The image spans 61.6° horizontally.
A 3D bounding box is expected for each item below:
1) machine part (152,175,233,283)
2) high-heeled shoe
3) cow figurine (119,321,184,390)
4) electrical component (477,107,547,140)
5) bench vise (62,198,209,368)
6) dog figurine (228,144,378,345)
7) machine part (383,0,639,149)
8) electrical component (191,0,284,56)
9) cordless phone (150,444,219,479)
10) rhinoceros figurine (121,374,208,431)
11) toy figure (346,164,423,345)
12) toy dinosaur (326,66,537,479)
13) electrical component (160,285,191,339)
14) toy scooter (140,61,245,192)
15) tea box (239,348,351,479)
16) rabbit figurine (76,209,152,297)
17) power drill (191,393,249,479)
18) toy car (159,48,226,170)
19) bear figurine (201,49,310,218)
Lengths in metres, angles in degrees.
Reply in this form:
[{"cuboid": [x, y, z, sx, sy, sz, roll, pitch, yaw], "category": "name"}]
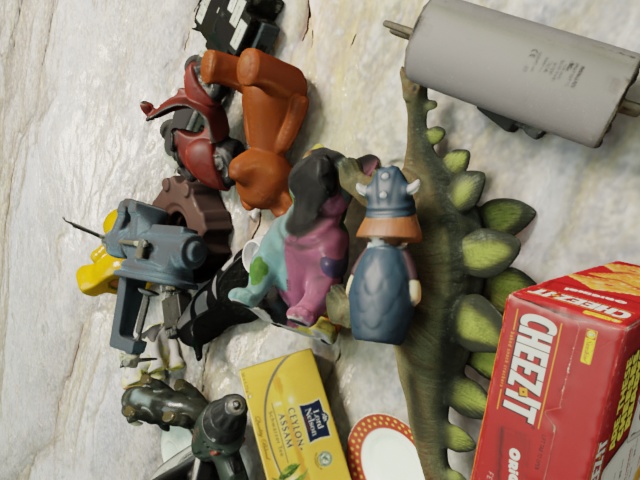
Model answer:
[{"cuboid": [-0.213, -0.016, 0.863, 0.180, 0.056, 0.179, 6, 99, 44], "category": "machine part"}, {"cuboid": [-0.139, 0.071, 0.809, 0.248, 0.086, 0.145, -54, 25, 12], "category": "high-heeled shoe"}, {"cuboid": [-0.318, 0.212, 0.973, 0.167, 0.068, 0.098, -33, 65, 37], "category": "cow figurine"}, {"cuboid": [0.180, -0.136, 0.494, 0.094, 0.021, 0.063, 52, 125, 29], "category": "electrical component"}, {"cuboid": [-0.269, 0.062, 0.793, 0.224, 0.128, 0.240, 7, 82, 25], "category": "bench vise"}, {"cuboid": [-0.001, -0.002, 0.630, 0.109, 0.191, 0.219, 17, 75, 24], "category": "dog figurine"}, {"cuboid": [0.160, -0.139, 0.439, 0.243, 0.079, 0.079, 29, 114, 21], "category": "machine part"}, {"cuboid": [-0.112, -0.302, 0.742, 0.134, 0.058, 0.115, 54, 128, 27], "category": "electrical component"}, {"cuboid": [-0.256, 0.394, 0.833, 0.146, 0.184, 0.089, -37, 72, 22], "category": "cordless phone"}, {"cuboid": [-0.267, 0.279, 0.910, 0.190, 0.112, 0.073, -6, 57, 31], "category": "rhinoceros figurine"}, {"cuboid": [0.057, 0.013, 0.471, 0.058, 0.064, 0.154, 101, 176, -83], "category": "toy figure"}, {"cuboid": [0.109, 0.062, 0.522, 0.199, 0.105, 0.470, 1, 94, 43], "category": "toy dinosaur"}, {"cuboid": [-0.247, 0.116, 0.912, 0.078, 0.045, 0.102, -14, 79, 43], "category": "electrical component"}, {"cuboid": [-0.182, -0.154, 0.761, 0.135, 0.075, 0.183, -4, 113, 13], "category": "toy scooter"}, {"cuboid": [-0.033, 0.229, 0.666, 0.068, 0.098, 0.169, 107, 145, -74], "category": "tea box"}, {"cuboid": [-0.359, 0.005, 0.971, 0.162, 0.122, 0.173, -47, 43, 33], "category": "rabbit figurine"}, {"cuboid": [-0.118, 0.327, 0.750, 0.207, 0.086, 0.232, 62, 148, 10], "category": "power drill"}, {"cuboid": [-0.194, -0.199, 0.832, 0.074, 0.056, 0.201, 54, 125, 34], "category": "toy car"}, {"cuboid": [-0.084, -0.128, 0.683, 0.120, 0.132, 0.195, 22, 102, 43], "category": "bear figurine"}]
